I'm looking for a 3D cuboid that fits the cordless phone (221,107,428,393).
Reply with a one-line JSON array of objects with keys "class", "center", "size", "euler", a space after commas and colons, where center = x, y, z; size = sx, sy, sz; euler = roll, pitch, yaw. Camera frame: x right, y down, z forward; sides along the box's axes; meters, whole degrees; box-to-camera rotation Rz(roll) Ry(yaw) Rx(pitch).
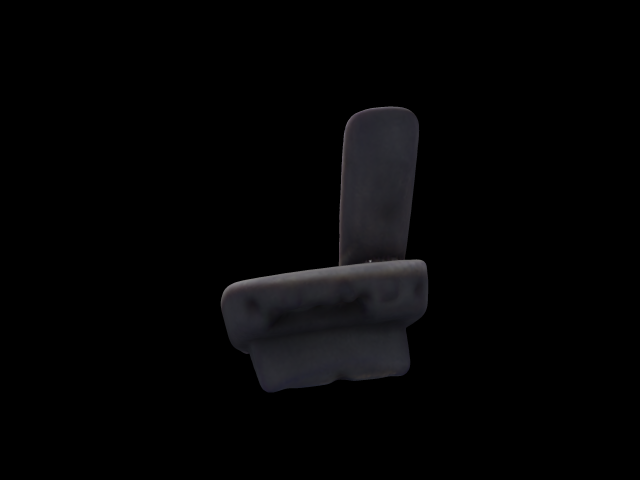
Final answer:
[{"class": "cordless phone", "center": [0.004, 0.001, 0.400], "size": [0.148, 0.185, 0.094], "euler": [-7, 21, -18]}]
